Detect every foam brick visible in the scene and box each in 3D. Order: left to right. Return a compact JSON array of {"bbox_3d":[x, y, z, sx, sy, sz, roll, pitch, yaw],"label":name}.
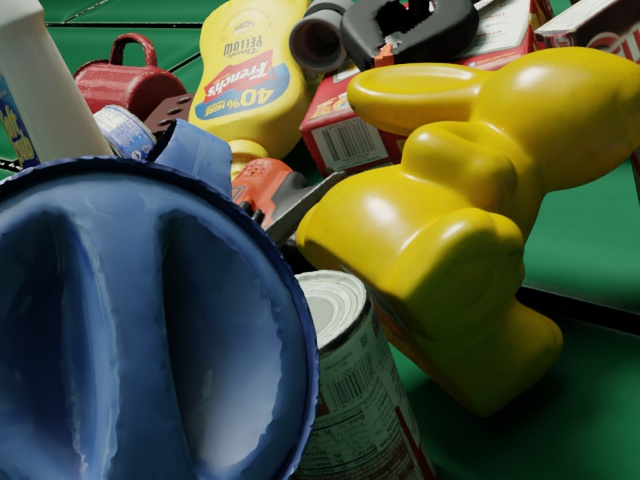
[{"bbox_3d":[-0.114,-0.087,0.906,0.053,0.051,0.078,-10,28,21],"label":"foam brick"}]

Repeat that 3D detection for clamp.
[{"bbox_3d":[0.079,-0.167,0.746,0.165,0.036,0.210,-3,37,14],"label":"clamp"}]

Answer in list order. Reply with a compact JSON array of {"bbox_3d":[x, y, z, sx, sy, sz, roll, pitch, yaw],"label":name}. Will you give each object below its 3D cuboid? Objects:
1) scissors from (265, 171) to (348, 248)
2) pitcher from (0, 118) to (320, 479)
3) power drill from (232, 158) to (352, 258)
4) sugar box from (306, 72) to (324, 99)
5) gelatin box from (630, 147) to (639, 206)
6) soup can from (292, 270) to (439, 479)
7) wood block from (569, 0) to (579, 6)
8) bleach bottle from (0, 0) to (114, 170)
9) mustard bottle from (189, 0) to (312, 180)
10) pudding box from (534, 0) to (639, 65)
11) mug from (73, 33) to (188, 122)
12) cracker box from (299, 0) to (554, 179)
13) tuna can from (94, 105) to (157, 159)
[{"bbox_3d":[-0.075,0.021,0.573,0.202,0.096,0.016,-55,27,-2],"label":"scissors"},{"bbox_3d":[-0.107,0.064,0.432,0.149,0.145,0.243,-22,-8,-34],"label":"pitcher"},{"bbox_3d":[-0.004,0.001,0.652,0.188,0.057,0.184,-5,34,28],"label":"power drill"},{"bbox_3d":[-0.036,-0.136,0.949,0.093,0.048,0.176,-20,24,6],"label":"sugar box"},{"bbox_3d":[0.172,0.003,0.498,0.030,0.073,0.089,-15,27,11],"label":"gelatin box"},{"bbox_3d":[0.005,0.073,0.458,0.068,0.102,0.068,-17,27,9],"label":"soup can"},{"bbox_3d":[0.219,-0.231,0.792,0.091,0.090,0.206,-13,-1,16],"label":"wood block"},{"bbox_3d":[-0.203,-0.099,0.768,0.068,0.251,0.103,-32,28,-21],"label":"bleach bottle"},{"bbox_3d":[-0.053,-0.109,0.823,0.096,0.058,0.191,-11,50,17],"label":"mustard bottle"},{"bbox_3d":[0.195,-0.117,0.690,0.113,0.090,0.039,-36,29,-29],"label":"pudding box"},{"bbox_3d":[-0.170,-0.127,0.960,0.082,0.117,0.093,10,6,39],"label":"mug"},{"bbox_3d":[0.090,-0.123,0.795,0.164,0.072,0.213,-16,26,21],"label":"cracker box"},{"bbox_3d":[-0.160,-0.063,0.857,0.033,0.086,0.086,-40,32,-30],"label":"tuna can"}]
